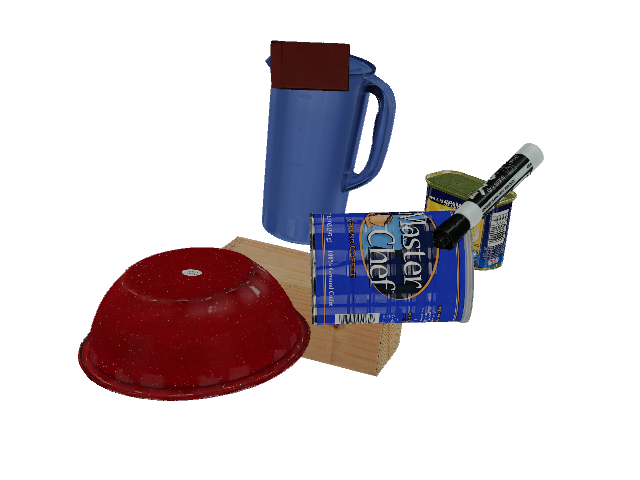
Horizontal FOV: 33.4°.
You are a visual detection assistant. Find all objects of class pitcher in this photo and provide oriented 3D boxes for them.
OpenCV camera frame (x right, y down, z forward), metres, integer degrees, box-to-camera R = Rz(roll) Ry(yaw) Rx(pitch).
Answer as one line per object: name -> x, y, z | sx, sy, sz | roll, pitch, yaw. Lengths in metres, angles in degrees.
pitcher -> -0.001, -0.119, 1.383 | 0.144, 0.243, 0.149 | 1, 23, -17

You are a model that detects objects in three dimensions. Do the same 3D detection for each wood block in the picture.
wood block -> -0.018, 0.070, 1.180 | 0.206, 0.091, 0.090 | 13, 22, 17

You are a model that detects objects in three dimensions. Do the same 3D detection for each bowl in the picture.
bowl -> -0.088, 0.047, 0.735 | 0.162, 0.055, 0.162 | -2, 22, 1

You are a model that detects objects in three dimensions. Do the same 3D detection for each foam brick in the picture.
foam brick -> -0.012, -0.188, 1.149 | 0.078, 0.051, 0.053 | 0, 11, -14

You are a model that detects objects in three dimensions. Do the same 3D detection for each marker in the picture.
marker -> 0.121, -0.031, 0.772 | 0.121, 0.020, 0.020 | -41, 24, -30

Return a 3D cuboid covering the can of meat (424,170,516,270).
can of meat -> 0.161, -0.022, 1.181 | 0.057, 0.084, 0.102 | -17, 31, -42

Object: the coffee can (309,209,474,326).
coffee can -> 0.061, 0.025, 0.962 | 0.140, 0.103, 0.103 | -1, 0, 0
